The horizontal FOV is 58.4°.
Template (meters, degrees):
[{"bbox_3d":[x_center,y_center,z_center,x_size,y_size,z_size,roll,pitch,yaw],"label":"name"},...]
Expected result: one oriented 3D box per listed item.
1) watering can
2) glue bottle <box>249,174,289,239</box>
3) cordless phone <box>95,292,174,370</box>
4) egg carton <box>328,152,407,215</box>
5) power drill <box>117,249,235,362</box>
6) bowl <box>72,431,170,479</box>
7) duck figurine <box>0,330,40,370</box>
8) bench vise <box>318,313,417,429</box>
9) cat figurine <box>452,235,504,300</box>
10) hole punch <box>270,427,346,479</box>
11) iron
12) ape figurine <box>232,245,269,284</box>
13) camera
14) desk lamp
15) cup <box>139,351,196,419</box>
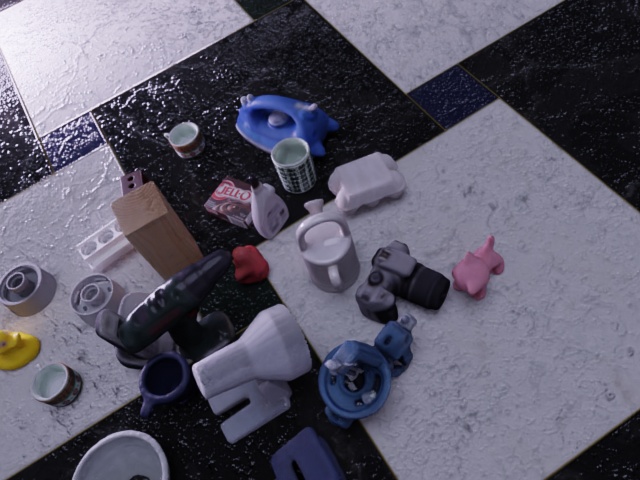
[{"bbox_3d":[0.007,0.005,1.047,0.101,0.194,0.172,-35,58,-10],"label":"watering can"},{"bbox_3d":[-0.110,-0.075,1.133,0.037,0.173,0.078,28,68,26],"label":"glue bottle"},{"bbox_3d":[-0.339,0.147,1.037,0.094,0.185,0.147,-12,57,4],"label":"cordless phone"},{"bbox_3d":[0.095,-0.116,1.177,0.150,0.069,0.107,-22,57,-2],"label":"egg carton"},{"bbox_3d":[-0.228,0.130,1.011,0.230,0.209,0.075,-35,58,-10],"label":"power drill"},{"bbox_3d":[-0.314,0.405,0.939,0.167,0.075,0.167,-5,58,9],"label":"bowl"},{"bbox_3d":[-0.618,0.207,1.118,0.104,0.086,0.077,-13,57,4],"label":"duck figurine"},{"bbox_3d":[0.067,0.183,0.909,0.121,0.220,0.207,18,64,21],"label":"bench vise"},{"bbox_3d":[0.276,0.048,1.009,0.067,0.118,0.128,27,68,25],"label":"cat figurine"},{"bbox_3d":[-0.021,0.365,0.893,0.101,0.091,0.108,-31,58,-8],"label":"hole punch"},{"bbox_3d":[-0.096,-0.271,1.269,0.257,0.142,0.119,16,63,20],"label":"iron"},{"bbox_3d":[-0.142,0.042,1.116,0.076,0.092,0.078,25,67,24],"label":"ape figurine"},{"bbox_3d":[0.152,0.081,1.025,0.136,0.101,0.143,23,66,24],"label":"camera"},{"bbox_3d":[-0.106,0.218,0.928,0.203,0.214,0.117,-32,58,-8],"label":"desk lamp"},{"bbox_3d":[-0.262,0.265,1.002,0.091,0.095,0.118,16,64,21],"label":"cup"}]
